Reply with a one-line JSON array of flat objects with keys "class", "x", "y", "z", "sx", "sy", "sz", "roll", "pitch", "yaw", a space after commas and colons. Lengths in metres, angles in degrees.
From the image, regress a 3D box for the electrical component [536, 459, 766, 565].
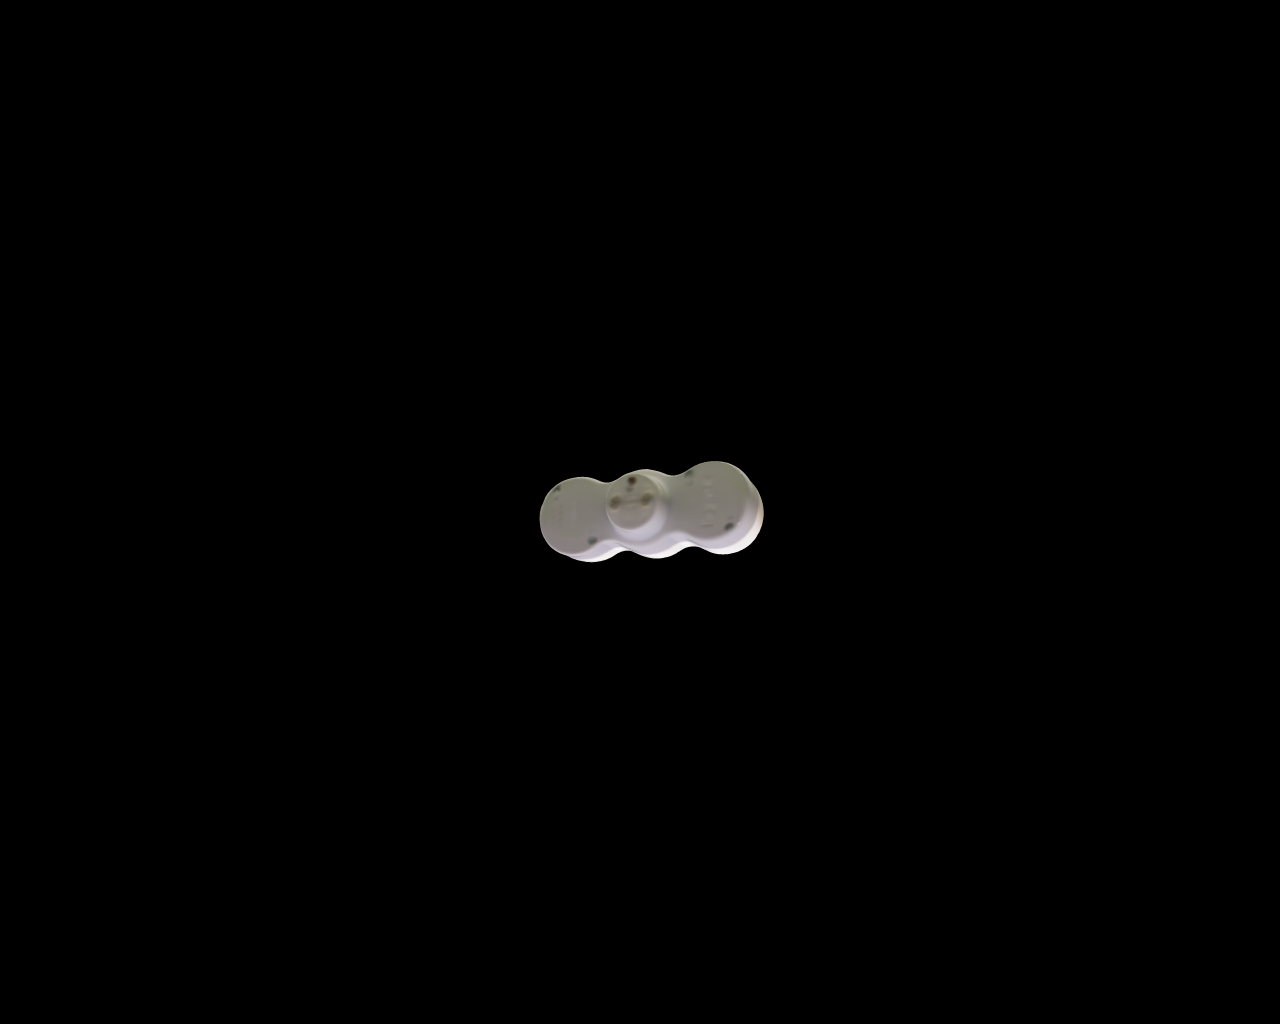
[{"class": "electrical component", "x": 0.001, "y": -0.003, "z": 0.650, "sx": 0.138, "sy": 0.052, "sz": 0.073, "roll": -5, "pitch": -15, "yaw": 18}]
